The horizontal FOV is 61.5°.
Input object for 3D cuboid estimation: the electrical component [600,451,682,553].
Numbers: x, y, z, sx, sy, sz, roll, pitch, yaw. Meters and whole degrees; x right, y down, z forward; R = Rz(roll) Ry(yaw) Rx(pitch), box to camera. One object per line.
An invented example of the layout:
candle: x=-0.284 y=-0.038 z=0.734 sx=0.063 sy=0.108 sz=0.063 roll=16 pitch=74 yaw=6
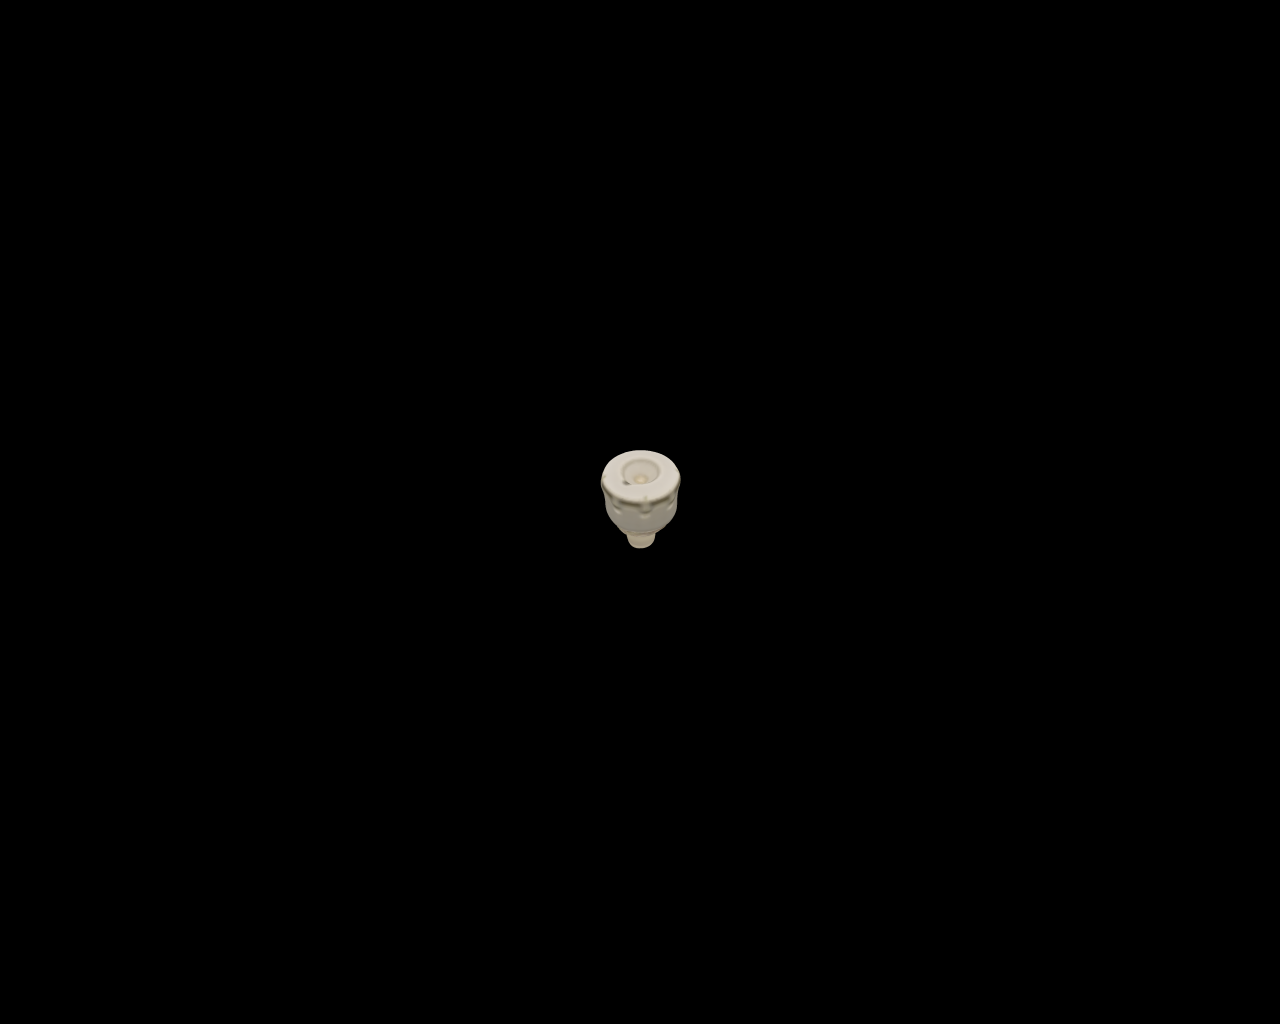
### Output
electrical component: x=0.001 y=-0.003 z=0.650 sx=0.048 sy=0.062 sz=0.048 roll=0 pitch=44 yaw=0
